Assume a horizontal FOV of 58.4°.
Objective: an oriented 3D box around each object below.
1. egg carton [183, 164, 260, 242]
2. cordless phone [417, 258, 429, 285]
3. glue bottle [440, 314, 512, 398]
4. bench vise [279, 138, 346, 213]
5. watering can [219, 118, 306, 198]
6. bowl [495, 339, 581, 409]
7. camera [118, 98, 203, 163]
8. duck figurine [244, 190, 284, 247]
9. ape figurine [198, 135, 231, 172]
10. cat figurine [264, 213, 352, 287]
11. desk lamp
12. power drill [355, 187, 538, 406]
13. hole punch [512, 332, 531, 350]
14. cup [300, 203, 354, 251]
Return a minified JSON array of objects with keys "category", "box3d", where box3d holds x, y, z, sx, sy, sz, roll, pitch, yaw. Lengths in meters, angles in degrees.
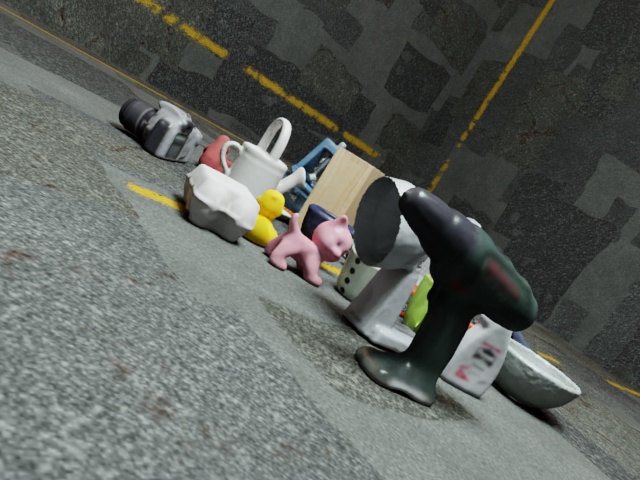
[{"category":"egg carton","box3d":[-0.152,-0.057,0.867,0.107,0.069,0.150,28,9,-27]},{"category":"cordless phone","box3d":[0.324,0.072,1.443,0.147,0.185,0.094,39,11,39]},{"category":"glue bottle","box3d":[0.243,0.137,0.813,0.078,0.173,0.037,29,9,-19]},{"category":"bench vise","box3d":[-0.047,-0.167,1.372,0.207,0.219,0.122,33,8,6]},{"category":"watering can","box3d":[-0.109,-0.150,1.130,0.100,0.194,0.174,39,11,39]},{"category":"bowl","box3d":[0.349,0.234,0.974,0.167,0.074,0.167,31,8,-5]},{"category":"camera","box3d":[-0.325,-0.235,1.167,0.136,0.101,0.143,33,8,8]},{"category":"duck figurine","box3d":[-0.091,-0.042,0.944,0.078,0.086,0.104,30,8,-10]},{"category":"ape figurine","box3d":[-0.231,-0.194,1.300,0.077,0.092,0.076,36,9,24]},{"category":"cat figurine","box3d":[-0.005,0.002,0.890,0.128,0.117,0.067,27,9,-30]},{"category":"desk lamp","box3d":[0.120,0.039,0.799,0.204,0.213,0.117,27,9,-30]},{"category":"power drill","box3d":[0.135,0.076,0.660,0.230,0.208,0.075,28,9,-24]},{"category":"hole punch","box3d":[0.418,0.220,1.254,0.101,0.091,0.108,31,8,-3]},{"category":"cup","box3d":[0.009,0.004,1.014,0.117,0.095,0.092,34,9,17]}]
